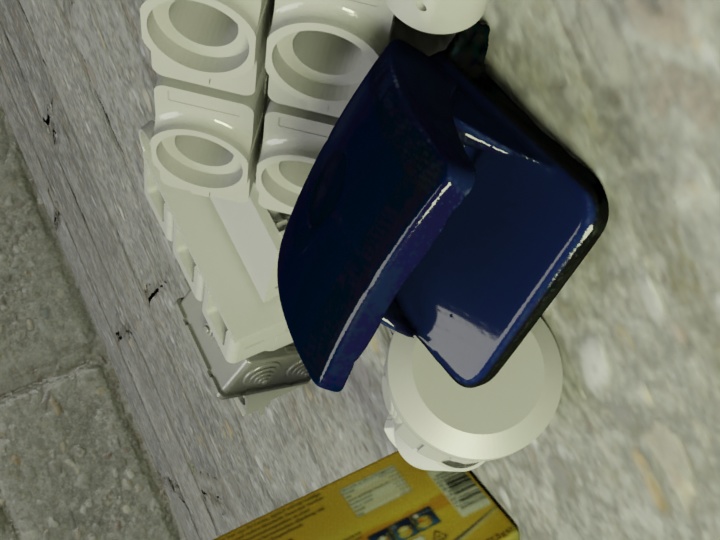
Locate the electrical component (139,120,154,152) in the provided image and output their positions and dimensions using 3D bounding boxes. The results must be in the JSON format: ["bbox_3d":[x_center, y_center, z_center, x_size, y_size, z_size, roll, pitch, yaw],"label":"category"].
[{"bbox_3d":[-0.151,-0.107,0.899,0.066,0.055,0.048,48,153,45],"label":"electrical component"}]

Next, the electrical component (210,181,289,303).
[{"bbox_3d":[-0.063,-0.069,0.692,0.150,0.062,0.089,62,161,15],"label":"electrical component"}]

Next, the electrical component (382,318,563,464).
[{"bbox_3d":[0.049,0.051,0.501,0.080,0.080,0.051,63,165,12],"label":"electrical component"}]

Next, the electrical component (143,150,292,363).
[{"bbox_3d":[-0.082,-0.022,0.756,0.150,0.089,0.061,62,161,16],"label":"electrical component"}]

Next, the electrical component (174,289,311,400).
[{"bbox_3d":[-0.078,0.043,0.811,0.048,0.100,0.099,-48,60,38],"label":"electrical component"}]

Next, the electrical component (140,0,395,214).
[{"bbox_3d":[-0.043,-0.096,0.517,0.186,0.105,0.060,105,178,-61],"label":"electrical component"}]

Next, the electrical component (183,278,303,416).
[{"bbox_3d":[-0.099,0.055,0.933,0.121,0.063,0.078,59,160,22],"label":"electrical component"}]

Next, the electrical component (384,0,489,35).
[{"bbox_3d":[0.026,-0.141,0.396,0.079,0.044,0.077,60,160,20],"label":"electrical component"}]

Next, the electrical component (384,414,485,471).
[{"bbox_3d":[0.043,0.094,0.622,0.043,0.043,0.081,66,162,2],"label":"electrical component"}]
